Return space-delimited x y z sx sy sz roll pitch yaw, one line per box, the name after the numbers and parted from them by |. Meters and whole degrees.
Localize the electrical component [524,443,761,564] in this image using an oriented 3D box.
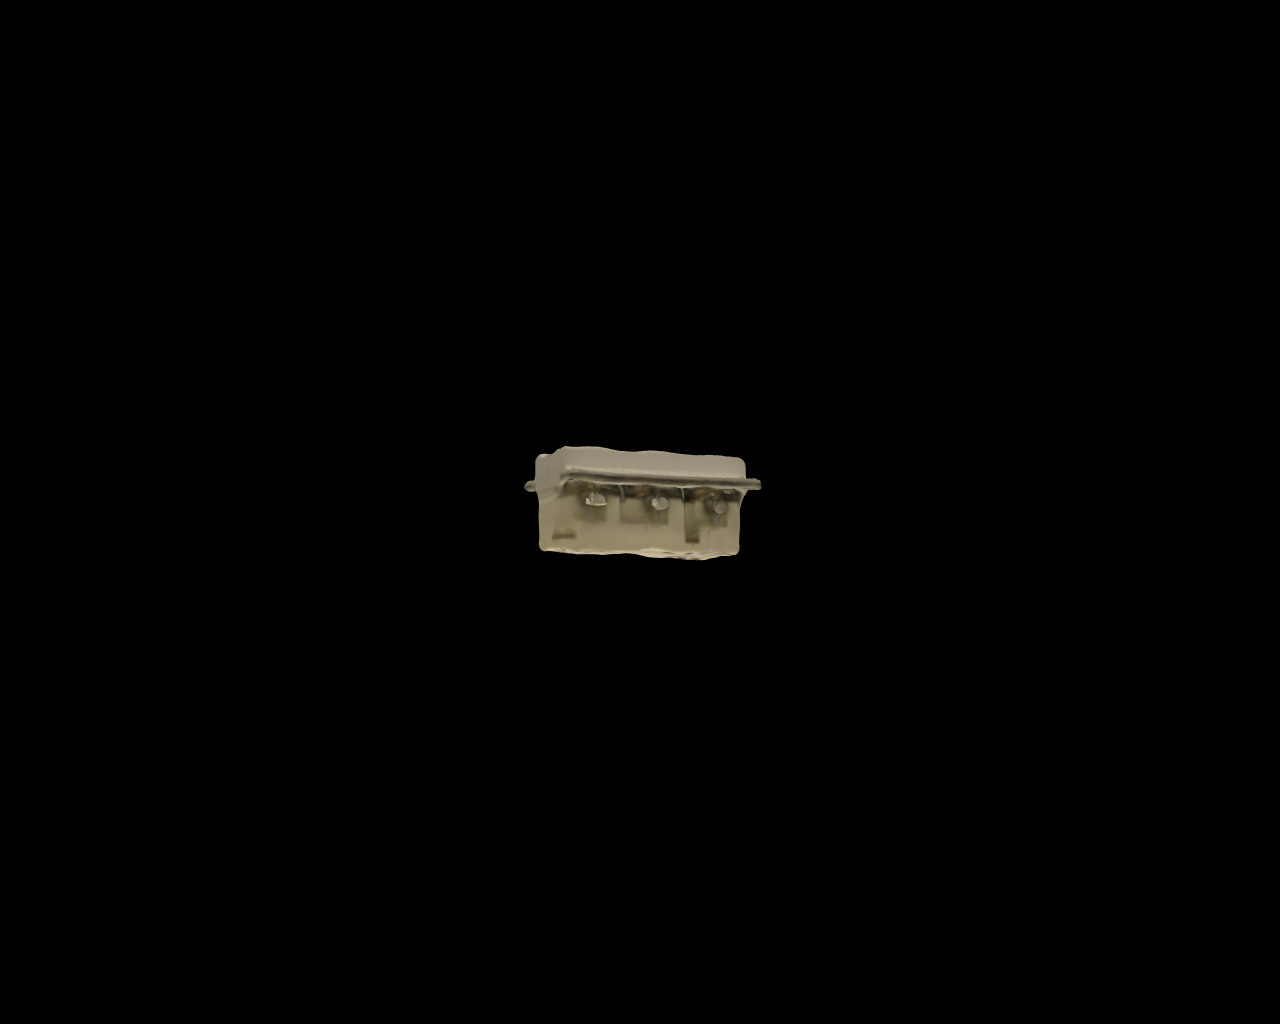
0.001 -0.003 0.650 0.121 0.063 0.078 3 -7 -26 | electrical component
